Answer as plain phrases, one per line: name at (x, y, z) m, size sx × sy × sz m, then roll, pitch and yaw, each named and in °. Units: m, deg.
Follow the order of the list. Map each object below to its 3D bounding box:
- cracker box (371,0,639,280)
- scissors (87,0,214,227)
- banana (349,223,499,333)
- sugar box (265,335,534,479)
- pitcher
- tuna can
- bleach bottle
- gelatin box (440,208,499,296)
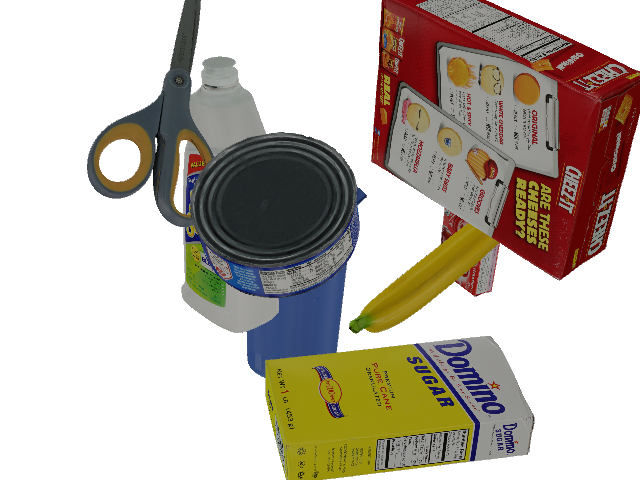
cracker box at (0.140, -0.094, 0.850) m, size 0.072 × 0.164 × 0.214 m, roll -29°, pitch 48°, yaw -33°
scissors at (-0.118, -0.103, 0.740) m, size 0.096 × 0.202 × 0.016 m, roll 0°, pitch -23°, yaw -22°
banana at (0.110, 0.032, 1.016) m, size 0.197 × 0.037 × 0.069 m, roll -39°, pitch 1°, yaw -4°
sugar box at (0.053, 0.118, 0.764) m, size 0.176 × 0.048 × 0.093 m, roll -8°, pitch 36°, yaw -8°
pitcher at (-0.040, 0.041, 1.263) m, size 0.149 × 0.243 × 0.144 m, roll 10°, pitch 18°, yaw 23°
tuna can at (-0.022, -0.013, 0.555) m, size 0.086 × 0.086 × 0.034 m, roll 0°, pitch -35°, yaw 7°
bleach bottle at (-0.088, -0.044, 0.961) m, size 0.068 × 0.251 × 0.103 m, roll -25°, pitch 38°, yaw -33°
gelatin box at (0.172, 0.009, 1.241) m, size 0.030 × 0.089 × 0.073 m, roll -13°, pitch 32°, yaw -29°
